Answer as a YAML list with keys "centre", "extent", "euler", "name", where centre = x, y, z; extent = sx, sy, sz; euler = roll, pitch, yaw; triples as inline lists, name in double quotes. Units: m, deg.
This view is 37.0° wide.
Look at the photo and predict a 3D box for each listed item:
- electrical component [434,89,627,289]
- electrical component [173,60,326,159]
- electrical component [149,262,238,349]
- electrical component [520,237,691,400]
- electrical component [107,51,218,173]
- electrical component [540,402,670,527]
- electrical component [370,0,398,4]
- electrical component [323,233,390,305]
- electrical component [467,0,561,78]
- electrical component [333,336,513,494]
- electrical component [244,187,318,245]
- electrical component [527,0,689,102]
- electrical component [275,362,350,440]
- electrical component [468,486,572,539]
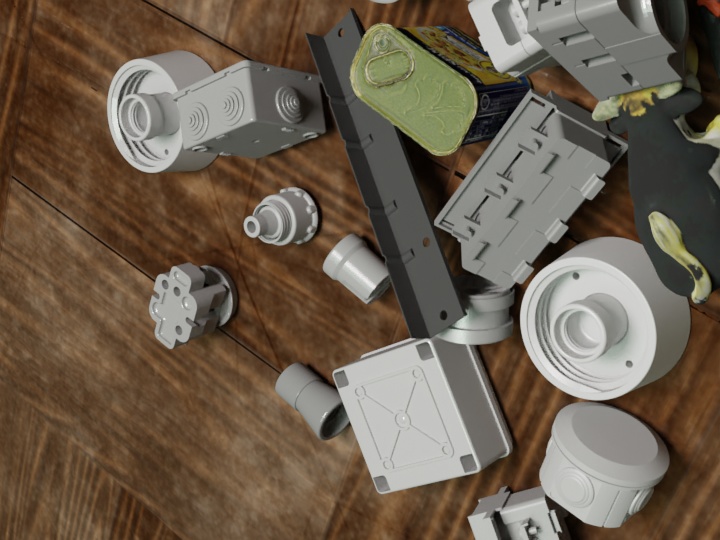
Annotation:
- centre: [0.116, -0.051, 0.730]
  extent: [0.079, 0.063, 0.121]
  euler: [25, 125, -15]
  name: "electrical component"
- centre: [-0.086, -0.124, 0.855]
  extent: [0.100, 0.100, 0.048]
  euler: [-15, 80, 40]
  name: "electrical component"
- centre: [-0.149, 0.028, 0.971]
  extent: [0.058, 0.057, 0.078]
  euler: [35, 121, 26]
  name: "electrical component"
- centre: [0.160, 0.036, 0.728]
  extent: [0.108, 0.060, 0.108]
  euler: [11, 109, 36]
  name: "electrical component"
- centre: [-0.176, -0.136, 0.945]
  extent: [0.108, 0.060, 0.108]
  euler: [11, 109, 36]
  name: "electrical component"
- centre: [0.166, 0.132, 0.739]
  extent: [0.080, 0.080, 0.051]
  euler: [33, 125, 27]
  name: "electrical component"
- centre: [0.024, -0.234, 0.761]
  extent: [0.043, 0.043, 0.081]
  euler: [3, 60, 37]
  name: "electrical component"
- centre: [0.000, 0.000, 0.859]
  extent: [0.046, 0.040, 0.040]
  euler: [42, 124, 15]
  name: "electrical component"
- centre: [0.098, -0.206, 0.693]
  extent: [0.062, 0.089, 0.150]
  euler: [-27, 85, 40]
  name: "electrical component"
- centre: [0.048, 0.109, 0.839]
  extent: [0.109, 0.056, 0.108]
  euler: [-23, 88, 40]
  name: "electrical component"
- centre: [-0.069, -0.041, 0.886]
  extent: [0.048, 0.062, 0.048]
  euler: [11, 109, 36]
  name: "electrical component"
- centre: [0.149, -0.188, 0.618]
  extent: [0.062, 0.089, 0.150]
  euler: [-9, 66, 38]
  name: "electrical component"
- centre: [-0.041, 0.109, 0.920]
  extent: [0.065, 0.044, 0.044]
  euler: [37, 122, 31]
  name: "electrical component"
- centre: [0.134, 0.226, 0.798]
  extent: [0.063, 0.079, 0.121]
  euler: [-20, 89, 18]
  name: "electrical component"
